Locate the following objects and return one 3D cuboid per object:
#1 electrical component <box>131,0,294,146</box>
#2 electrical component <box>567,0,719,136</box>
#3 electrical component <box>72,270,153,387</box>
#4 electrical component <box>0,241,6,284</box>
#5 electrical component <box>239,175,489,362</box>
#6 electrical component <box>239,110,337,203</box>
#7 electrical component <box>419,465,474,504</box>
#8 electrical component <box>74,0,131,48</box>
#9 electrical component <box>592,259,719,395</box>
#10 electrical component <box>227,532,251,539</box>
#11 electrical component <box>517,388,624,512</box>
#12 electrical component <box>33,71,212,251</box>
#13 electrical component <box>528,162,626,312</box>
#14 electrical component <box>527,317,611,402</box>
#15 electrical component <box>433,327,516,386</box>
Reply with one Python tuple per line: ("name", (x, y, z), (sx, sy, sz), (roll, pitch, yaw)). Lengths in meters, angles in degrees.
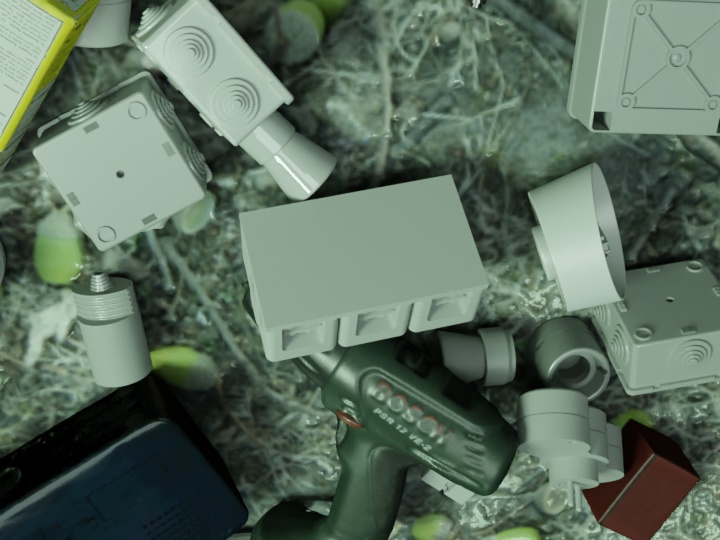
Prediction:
("electrical component", (-0.096, -0.128, 0.677), (0.048, 0.100, 0.099), (-43, 113, -2))
("electrical component", (0.205, -0.150, 0.728), (0.109, 0.056, 0.108), (0, 114, -8))
("electrical component", (-0.178, 0.038, 0.771), (0.043, 0.043, 0.081), (-9, 115, -3))
("electrical component", (-0.288, 0.001, 0.735), (0.080, 0.051, 0.080), (-3, 115, -6))
("electrical component", (0.000, 0.000, 0.738), (0.150, 0.089, 0.061), (-11, 153, -10))
("electrical component", (-0.054, -0.082, 0.734), (0.044, 0.044, 0.065), (-44, 108, 12))
("electrical component", (0.082, 0.147, 0.854), (0.066, 0.048, 0.055), (35, 113, -20))
("electrical component", (-0.170, -0.169, 0.673), (0.055, 0.055, 0.047), (3, 117, -9))
("electrical component", (0.227, 0.039, 0.794), (0.100, 0.099, 0.048), (-9, 128, -3))
("electrical component", (-0.089, 0.264, 0.875), (0.062, 0.061, 0.096), (-3, 115, -7))
("electrical component", (0.162, 0.144, 0.815), (0.052, 0.073, 0.138), (-11, 153, 27))
("electrical component", (-0.159, -0.071, 0.721), (0.100, 0.048, 0.099), (-27, 114, 6))
("electrical component", (0.158, -0.022, 0.760), (0.064, 0.099, 0.099), (-18, 115, 8))
("electrical component", (0.162, 0.071, 0.827), (0.055, 0.047, 0.055), (-3, 115, -6))
("electrical component", (0.086, 0.067, 0.817), (0.055, 0.045, 0.045), (-3, 115, -6))
